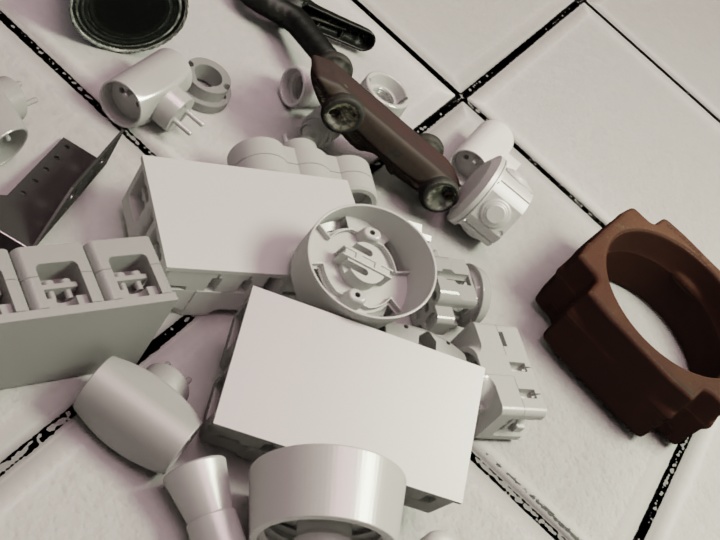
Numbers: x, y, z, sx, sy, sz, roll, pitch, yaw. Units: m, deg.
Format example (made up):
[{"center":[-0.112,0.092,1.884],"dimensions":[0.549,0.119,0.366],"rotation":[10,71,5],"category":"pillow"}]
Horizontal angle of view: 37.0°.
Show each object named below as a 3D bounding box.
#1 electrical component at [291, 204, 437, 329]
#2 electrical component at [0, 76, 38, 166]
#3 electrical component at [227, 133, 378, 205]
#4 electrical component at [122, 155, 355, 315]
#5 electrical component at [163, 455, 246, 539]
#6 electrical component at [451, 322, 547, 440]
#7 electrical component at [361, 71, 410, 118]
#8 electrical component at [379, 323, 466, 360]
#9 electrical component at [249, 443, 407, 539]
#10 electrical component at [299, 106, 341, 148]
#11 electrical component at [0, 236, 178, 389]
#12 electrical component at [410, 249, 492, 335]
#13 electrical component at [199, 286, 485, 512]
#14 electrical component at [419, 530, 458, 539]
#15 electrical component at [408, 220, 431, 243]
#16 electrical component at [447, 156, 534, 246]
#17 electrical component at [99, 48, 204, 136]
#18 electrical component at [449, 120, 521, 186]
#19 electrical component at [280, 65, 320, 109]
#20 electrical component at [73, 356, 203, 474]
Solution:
[{"center":[0.000,0.000,0.817],"dimensions":[0.099,0.064,0.099],"rotation":[16,59,-27],"category":"electrical component"},{"center":[-0.284,-0.126,0.828],"dimensions":[0.077,0.043,0.079],"rotation":[45,43,6],"category":"electrical component"},{"center":[-0.053,-0.092,0.956],"dimensions":[0.138,0.052,0.073],"rotation":[8,51,-31],"category":"electrical component"},{"center":[-0.089,-0.022,0.866],"dimensions":[0.186,0.060,0.105],"rotation":[4,53,-33],"category":"electrical component"},{"center":[-0.100,0.162,0.715],"dimensions":[0.044,0.044,0.065],"rotation":[-6,63,-38],"category":"electrical component"},{"center":[0.110,0.094,0.914],"dimensions":[0.056,0.050,0.089],"rotation":[7,50,-31],"category":"electrical component"},{"center":[0.017,-0.164,1.071],"dimensions":[0.055,0.047,0.055],"rotation":[19,46,-21],"category":"electrical component"},{"center":[0.042,0.090,0.875],"dimensions":[0.077,0.043,0.079],"rotation":[22,51,-19],"category":"electrical component"},{"center":[-0.023,0.167,0.719],"dimensions":[0.108,0.108,0.060],"rotation":[19,52,-21],"category":"electrical component"},{"center":[-0.040,-0.131,1.012],"dimensions":[0.035,0.035,0.061],"rotation":[41,44,2],"category":"electrical component"},{"center":[-0.213,0.027,0.714],"dimensions":[0.150,0.089,0.061],"rotation":[-7,60,-39],"category":"electrical component"},{"center":[0.078,0.021,0.950],"dimensions":[0.057,0.058,0.078],"rotation":[7,51,-27],"category":"electrical component"},{"center":[-0.012,0.099,0.787],"dimensions":[0.186,0.060,0.105],"rotation":[20,62,-13],"category":"electrical component"},{"center":[0.046,0.231,0.745],"dimensions":[0.054,0.059,0.095],"rotation":[38,42,-2],"category":"electrical component"},{"center":[0.022,-0.010,0.928],"dimensions":[0.042,0.081,0.063],"rotation":[16,70,-24],"category":"electrical component"},{"center":[0.126,-0.067,1.043],"dimensions":[0.051,0.080,0.080],"rotation":[39,42,-9],"category":"electrical component"},{"center":[-0.170,-0.146,0.926],"dimensions":[0.079,0.043,0.077],"rotation":[40,42,1],"category":"electrical component"},{"center":[0.140,-0.109,1.114],"dimensions":[0.079,0.043,0.077],"rotation":[41,42,1],"category":"electrical component"},{"center":[-0.048,-0.176,1.042],"dimensions":[0.046,0.040,0.040],"rotation":[-1,55,-42],"category":"electrical component"},{"center":[-0.144,0.090,0.743],"dimensions":[0.077,0.043,0.079],"rotation":[36,34,1],"category":"electrical component"}]
